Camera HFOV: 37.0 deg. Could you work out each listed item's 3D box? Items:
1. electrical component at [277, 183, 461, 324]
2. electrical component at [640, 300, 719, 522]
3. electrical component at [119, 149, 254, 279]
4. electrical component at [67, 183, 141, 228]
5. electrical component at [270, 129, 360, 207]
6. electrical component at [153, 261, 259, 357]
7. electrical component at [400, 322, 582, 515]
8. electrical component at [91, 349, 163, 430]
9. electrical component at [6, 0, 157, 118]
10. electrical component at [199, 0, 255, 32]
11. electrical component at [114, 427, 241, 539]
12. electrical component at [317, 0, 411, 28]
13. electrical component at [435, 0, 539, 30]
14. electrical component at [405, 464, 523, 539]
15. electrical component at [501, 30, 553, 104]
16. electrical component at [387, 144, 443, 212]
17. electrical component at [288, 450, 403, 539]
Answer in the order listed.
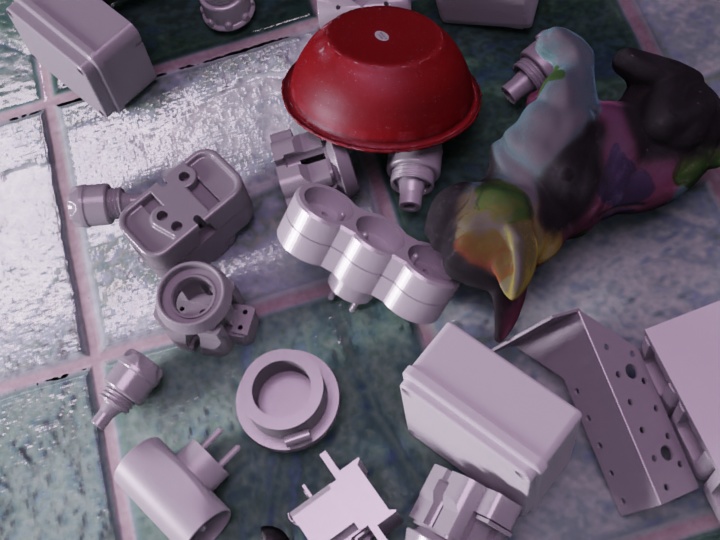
[{"bbox_3d":[0.000,0.000,0.804,0.138,0.073,0.052,30,32,1],"label":"electrical component"},{"bbox_3d":[0.262,0.100,0.725,0.089,0.061,0.150,-21,65,-3],"label":"electrical component"},{"bbox_3d":[-0.133,-0.040,0.841,0.095,0.059,0.054,-41,67,-12],"label":"electrical component"},{"bbox_3d":[-0.203,-0.053,0.870,0.061,0.035,0.035,-5,65,2],"label":"electrical component"},{"bbox_3d":[-0.034,-0.078,0.847,0.057,0.058,0.078,-17,64,2],"label":"electrical component"},{"bbox_3d":[-0.120,0.028,0.809,0.078,0.057,0.058,11,67,12],"label":"electrical component"},{"bbox_3d":[0.087,0.101,0.721,0.109,0.108,0.056,35,72,20],"label":"electrical component"},{"bbox_3d":[-0.177,0.091,0.800,0.035,0.035,0.061,31,75,19],"label":"electrical component"},{"bbox_3d":[-0.237,-0.192,0.914,0.113,0.078,0.057,39,73,21],"label":"electrical component"},{"bbox_3d":[-0.119,-0.240,0.929,0.048,0.062,0.048,-3,65,6],"label":"electrical component"},{"bbox_3d":[-0.120,0.147,0.762,0.077,0.043,0.079,40,76,21],"label":"electrical component"},{"bbox_3d":[0.004,-0.242,0.925,0.077,0.043,0.079,-2,65,6],"label":"electrical component"},{"bbox_3d":[0.103,-0.244,0.907,0.096,0.061,0.061,9,67,20],"label":"electrical component"},{"bbox_3d":[0.065,0.169,0.716,0.078,0.058,0.057,8,66,59],"label":"electrical component"},{"bbox_3d":[0.144,-0.160,0.870,0.062,0.048,0.048,-38,67,-3],"label":"electrical component"},{"bbox_3d":[0.042,-0.077,0.844,0.043,0.043,0.062,3,67,9],"label":"electrical component"},{"bbox_3d":[-0.011,0.170,0.739,0.064,0.042,0.081,-36,66,-5],"label":"electrical component"}]
